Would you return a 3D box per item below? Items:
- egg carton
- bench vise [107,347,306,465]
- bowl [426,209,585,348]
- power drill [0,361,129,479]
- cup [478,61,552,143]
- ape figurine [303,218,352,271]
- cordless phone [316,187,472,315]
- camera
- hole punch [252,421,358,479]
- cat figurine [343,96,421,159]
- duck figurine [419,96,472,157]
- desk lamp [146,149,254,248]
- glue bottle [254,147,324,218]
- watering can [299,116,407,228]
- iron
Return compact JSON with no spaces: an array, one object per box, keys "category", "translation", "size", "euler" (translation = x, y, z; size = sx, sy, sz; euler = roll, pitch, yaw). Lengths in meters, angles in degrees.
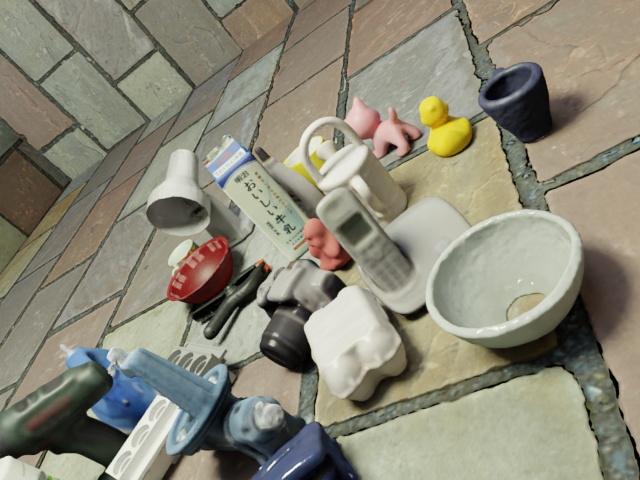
[{"category":"egg carton","translation":[0.041,0.123,0.702],"size":[0.107,0.070,0.150],"euler":[-40,28,5]},{"category":"bench vise","translation":[-0.132,0.182,0.678],"size":[0.207,0.220,0.121],"euler":[-26,32,28]},{"category":"bowl","translation":[0.199,0.051,0.596],"size":[0.167,0.075,0.167],"euler":[-31,30,21]},{"category":"power drill","translation":[-0.363,0.296,0.824],"size":[0.230,0.209,0.075],"euler":[-48,29,-10]},{"category":"cup","translation":[0.281,-0.192,0.810],"size":[0.091,0.095,0.117],"euler":[-32,30,19]},{"category":"ape figurine","translation":[0.008,0.003,0.887],"size":[0.076,0.092,0.077],"euler":[-41,28,2]},{"category":"cordless phone","translation":[0.094,-0.012,0.700],"size":[0.147,0.185,0.094],"euler":[-42,28,0]},{"category":"camera","translation":[-0.043,0.102,0.804],"size":[0.142,0.101,0.137],"euler":[-5,46,49]},{"category":"hole punch","translation":[-0.029,0.246,0.595],"size":[0.109,0.091,0.101],"euler":[-43,28,-2]},{"category":"cat figurine","translation":[0.100,-0.209,1.039],"size":[0.127,0.118,0.067],"euler":[0,49,51]},{"category":"duck figurine","translation":[0.195,-0.191,0.927],"size":[0.077,0.086,0.104],"euler":[-34,29,15]},{"category":"desk lamp","translation":[-0.243,-0.075,1.184],"size":[0.117,0.214,0.203],"euler":[-27,32,26]},{"category":"glue bottle","translation":[-0.060,-0.103,1.035],"size":[0.078,0.173,0.037],"euler":[-15,39,41]},{"category":"watering can","translation":[0.039,-0.106,0.891],"size":[0.101,0.194,0.172],"euler":[-51,29,-15]},{"category":"iron","translation":[-0.359,0.242,0.968],"size":[0.257,0.142,0.119],"euler":[6,54,54]}]
